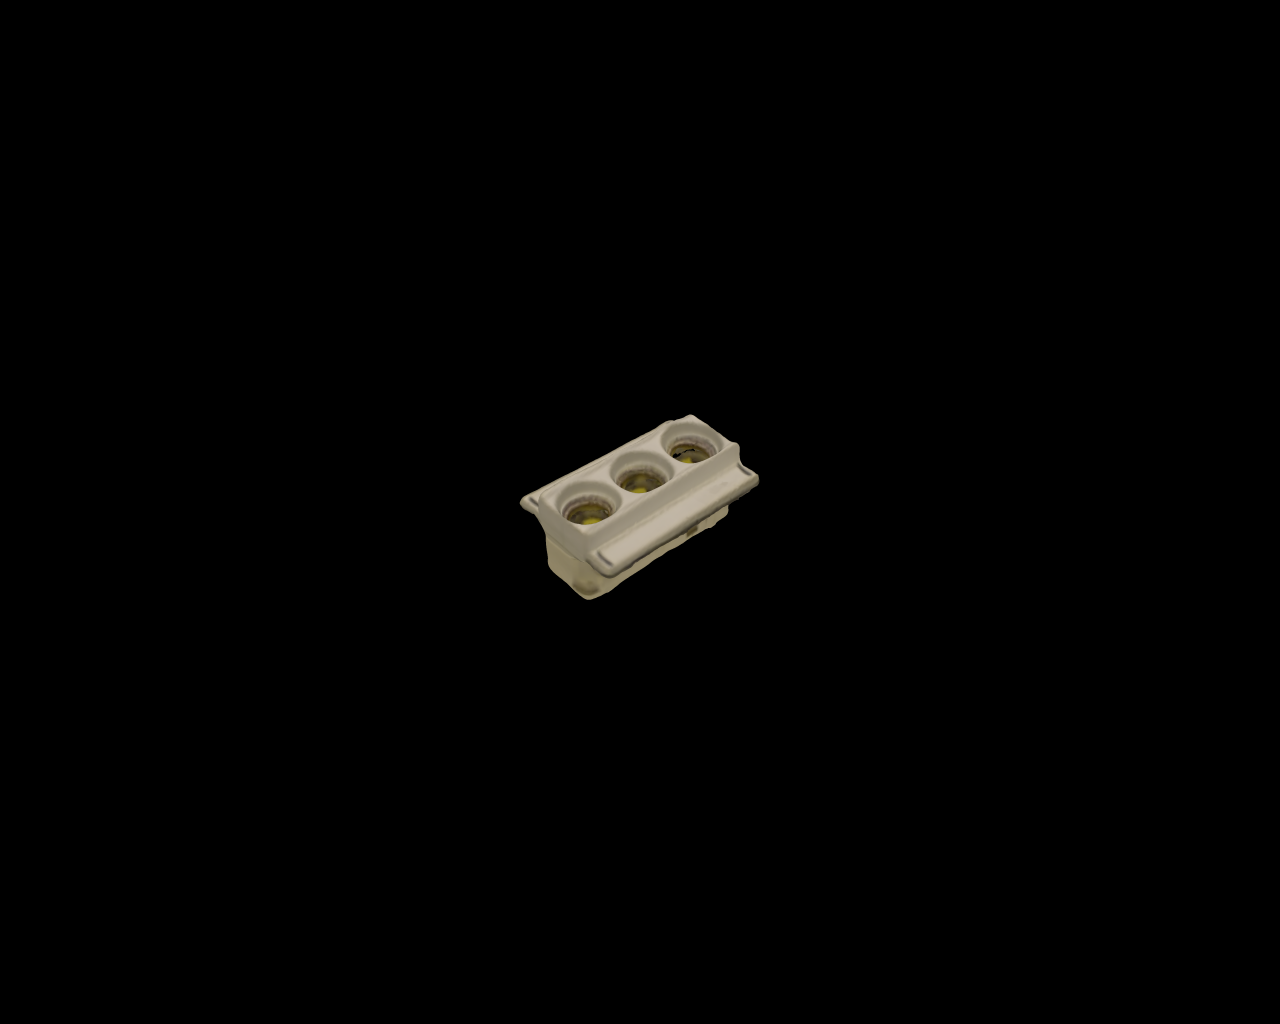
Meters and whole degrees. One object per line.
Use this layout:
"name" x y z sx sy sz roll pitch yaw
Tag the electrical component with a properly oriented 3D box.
"electrical component" 0.001 -0.003 0.650 0.121 0.063 0.079 -31 51 -30
